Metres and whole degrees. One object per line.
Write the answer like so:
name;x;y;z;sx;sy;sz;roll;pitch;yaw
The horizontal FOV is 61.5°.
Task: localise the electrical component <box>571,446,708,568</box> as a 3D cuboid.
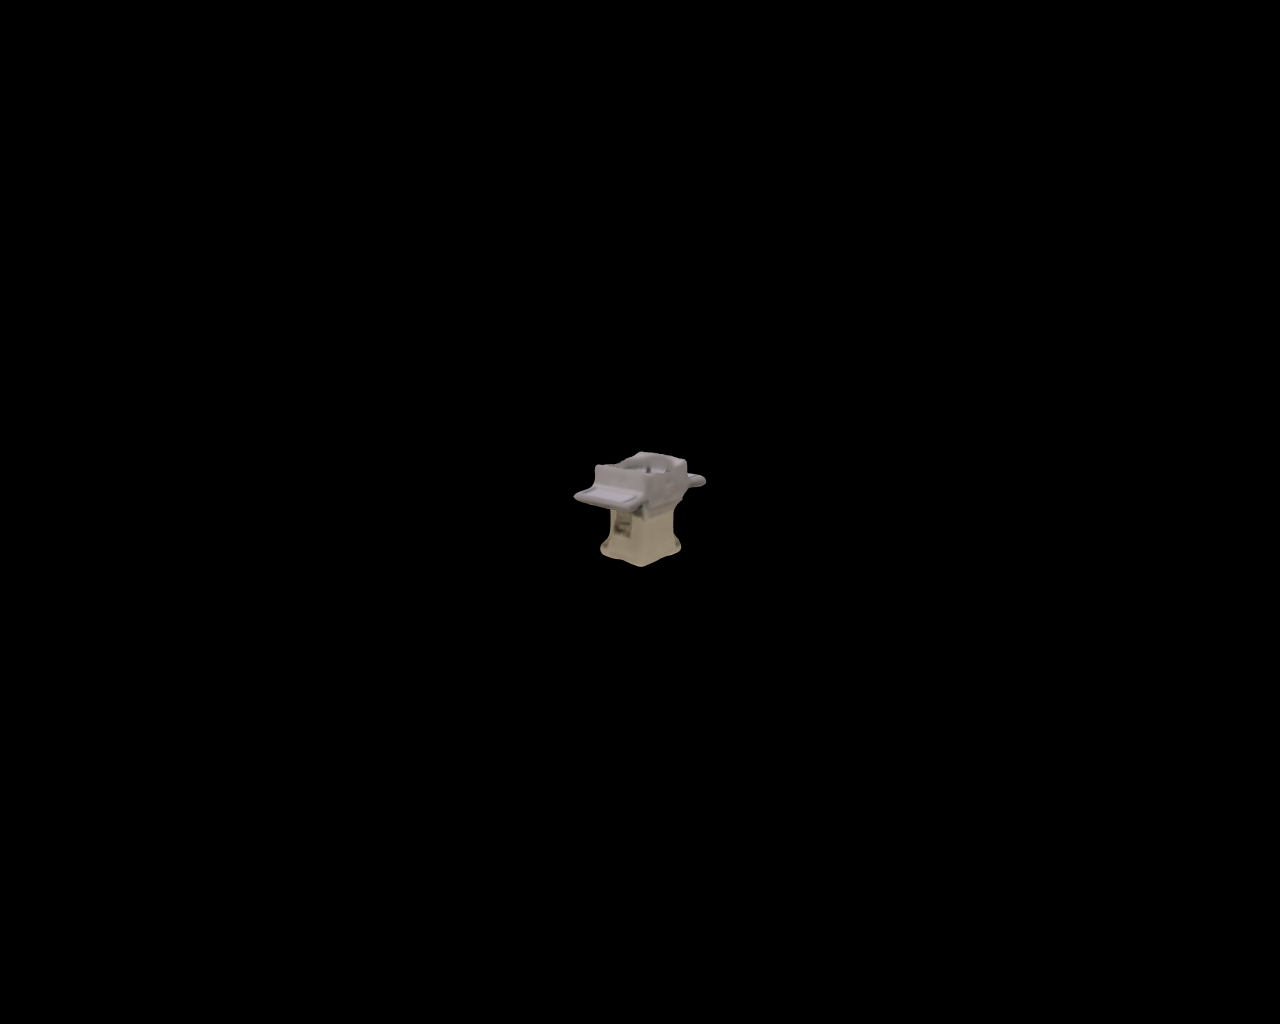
electrical component;0.001;-0.003;0.650;0.042;0.063;0.081;14;22;38
